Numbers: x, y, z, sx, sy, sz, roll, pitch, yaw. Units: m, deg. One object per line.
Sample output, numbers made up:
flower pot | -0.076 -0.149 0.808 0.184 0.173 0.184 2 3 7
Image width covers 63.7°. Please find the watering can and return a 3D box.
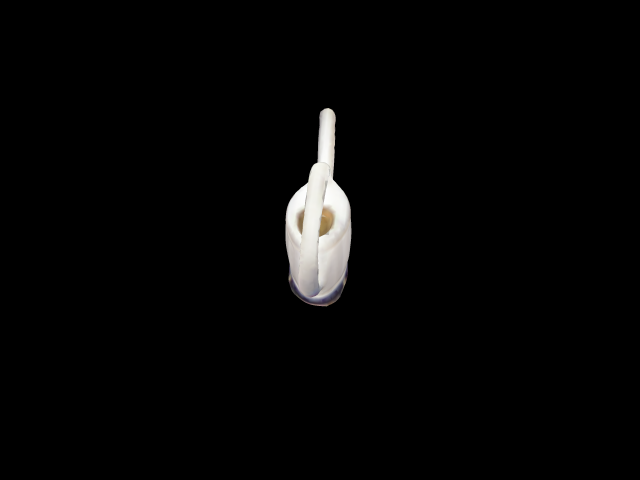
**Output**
watering can | 0.003 -0.043 0.850 0.104 0.356 0.219 4 -42 4
